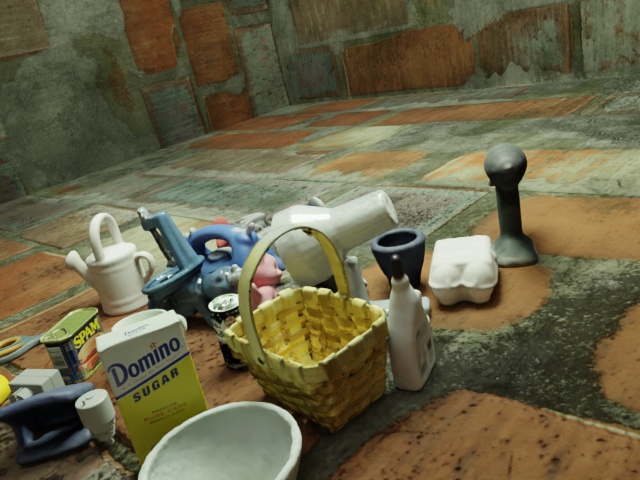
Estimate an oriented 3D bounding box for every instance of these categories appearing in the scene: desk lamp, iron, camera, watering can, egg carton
[{"bbox_3d":[0.048,0.037,0.846,0.203,0.214,0.118,-8,21,13],"label":"desk lamp"},{"bbox_3d":[-0.197,0.030,1.111,0.257,0.142,0.119,2,25,34],"label":"iron"},{"bbox_3d":[-0.111,-0.011,1.226,0.137,0.101,0.142,-29,26,-37],"label":"camera"},{"bbox_3d":[-0.413,0.044,1.126,0.173,0.194,0.100,-16,21,-9],"label":"watering can"},{"bbox_3d":[0.232,0.046,0.923,0.107,0.069,0.150,-6,21,16],"label":"egg carton"}]

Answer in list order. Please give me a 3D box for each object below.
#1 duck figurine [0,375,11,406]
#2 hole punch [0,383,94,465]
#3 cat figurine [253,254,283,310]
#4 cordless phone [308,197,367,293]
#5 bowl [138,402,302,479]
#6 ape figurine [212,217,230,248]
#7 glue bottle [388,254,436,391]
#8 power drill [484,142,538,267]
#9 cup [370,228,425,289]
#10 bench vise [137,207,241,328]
[{"bbox_3d":[-0.535,0.220,0.889,0.077,0.086,0.104,-15,21,-7],"label":"duck figurine"},{"bbox_3d":[-0.360,0.227,0.762,0.109,0.091,0.101,-15,21,-7],"label":"hole punch"},{"bbox_3d":[-0.100,0.073,0.975,0.067,0.118,0.128,-9,21,10],"label":"cat figurine"},{"bbox_3d":[0.009,0.004,0.997,0.094,0.185,0.147,-19,21,-15],"label":"cordless phone"},{"bbox_3d":[-0.093,0.245,0.582,0.167,0.075,0.167,-11,21,4],"label":"bowl"},{"bbox_3d":[-0.217,-0.009,1.294,0.076,0.092,0.078,-7,21,14],"label":"ape figurine"},{"bbox_3d":[0.108,0.097,0.712,0.037,0.173,0.078,1,24,31],"label":"glue bottle"},{"bbox_3d":[0.320,-0.067,0.968,0.075,0.209,0.230,-7,21,15],"label":"power drill"},{"bbox_3d":[0.129,0.036,0.973,0.092,0.095,0.117,-22,23,-24],"label":"cup"},{"bbox_3d":[-0.224,0.039,0.991,0.207,0.220,0.121,-10,21,8],"label":"bench vise"}]
